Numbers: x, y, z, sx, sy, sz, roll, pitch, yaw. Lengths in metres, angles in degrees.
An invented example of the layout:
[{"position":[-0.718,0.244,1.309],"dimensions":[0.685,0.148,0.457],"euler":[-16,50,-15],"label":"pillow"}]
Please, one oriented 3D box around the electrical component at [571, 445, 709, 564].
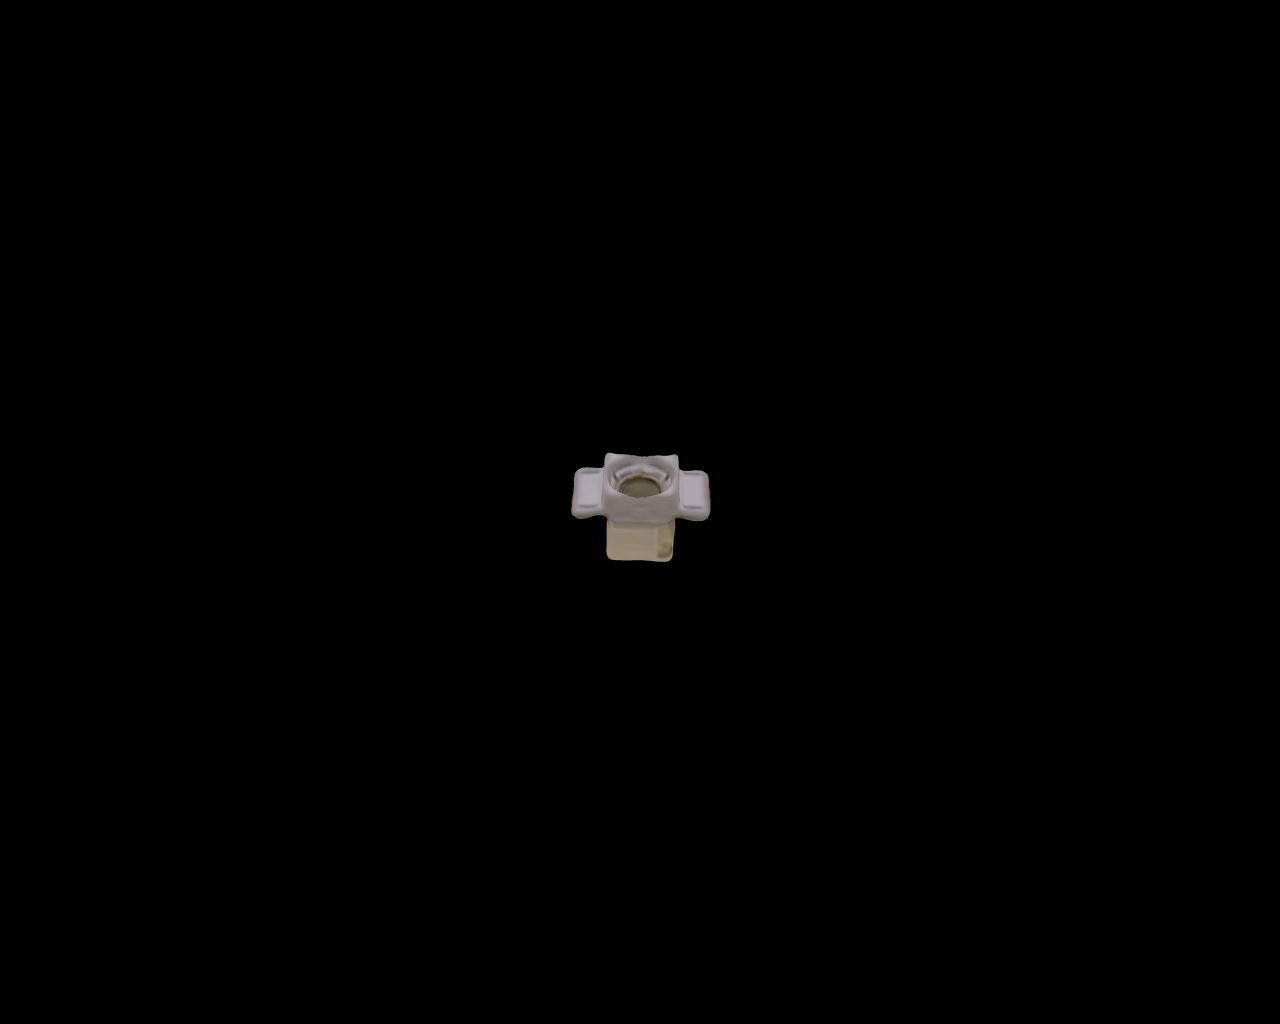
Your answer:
[{"position":[0.001,-0.003,0.650],"dimensions":[0.081,0.063,0.042],"euler":[2,43,2],"label":"electrical component"}]
